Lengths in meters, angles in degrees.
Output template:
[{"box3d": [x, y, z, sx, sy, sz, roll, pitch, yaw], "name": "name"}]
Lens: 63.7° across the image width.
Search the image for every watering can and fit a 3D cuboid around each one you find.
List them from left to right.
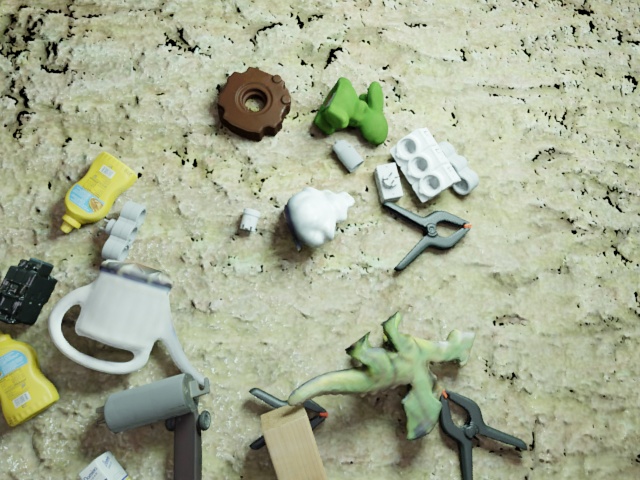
[{"box3d": [-0.367, 0.171, 1.068, 0.346, 0.103, 0.227, 19, 77, -13], "name": "watering can"}]

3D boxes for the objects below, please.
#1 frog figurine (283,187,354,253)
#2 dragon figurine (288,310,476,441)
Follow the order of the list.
[{"box3d": [0.003, -0.058, 1.148, 0.159, 0.120, 0.140, -21, 61, 2], "name": "frog figurine"}, {"box3d": [0.156, 0.293, 1.057, 0.414, 0.120, 0.244, -34, 82, -21], "name": "dragon figurine"}]
